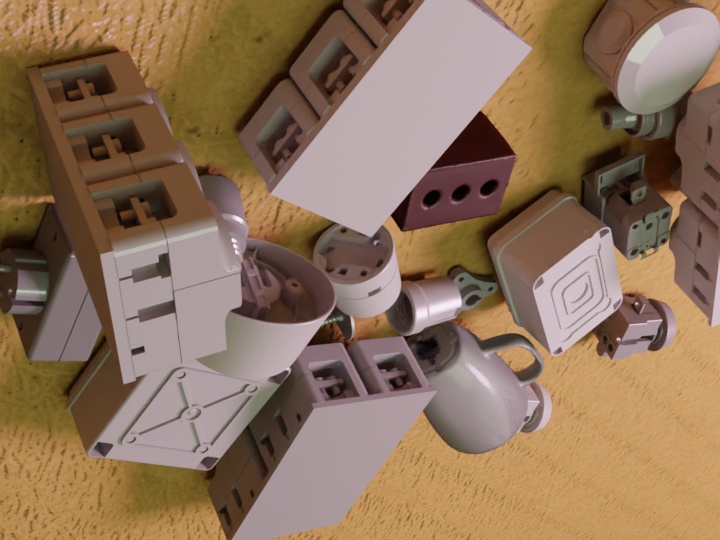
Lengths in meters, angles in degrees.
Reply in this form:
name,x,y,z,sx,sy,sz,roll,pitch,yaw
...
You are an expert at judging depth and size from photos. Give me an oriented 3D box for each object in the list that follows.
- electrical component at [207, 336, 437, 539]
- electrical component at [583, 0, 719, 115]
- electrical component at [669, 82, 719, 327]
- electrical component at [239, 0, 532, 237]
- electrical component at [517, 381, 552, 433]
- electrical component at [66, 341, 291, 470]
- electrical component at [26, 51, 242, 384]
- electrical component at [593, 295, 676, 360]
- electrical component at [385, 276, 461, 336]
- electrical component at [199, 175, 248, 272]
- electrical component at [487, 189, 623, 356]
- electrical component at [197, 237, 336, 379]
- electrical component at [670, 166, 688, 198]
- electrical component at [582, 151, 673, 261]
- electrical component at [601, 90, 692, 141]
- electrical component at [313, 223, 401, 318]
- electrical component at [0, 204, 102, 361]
name,x,y,z,sx,sy,sz,roll,pitch,yaw
electrical component,-0.036,0.129,0.820,0.105,0.060,0.186,-3,140,-34
electrical component,0.194,-0.149,0.717,0.080,0.051,0.080,-19,139,-17
electrical component,0.289,-0.059,0.779,0.105,0.060,0.186,-22,135,-10
electrical component,0.011,-0.104,0.628,0.089,0.061,0.150,21,117,-45
electrical component,0.137,0.121,0.961,0.055,0.048,0.066,7,126,-30
electrical component,-0.123,0.077,0.729,0.109,0.056,0.108,18,119,-44
electrical component,-0.115,-0.032,0.546,0.062,0.150,0.089,-16,138,-18
electrical component,0.248,0.050,0.964,0.055,0.048,0.066,-3,132,-22
electrical component,0.047,0.025,0.806,0.046,0.040,0.040,-13,137,-33
electrical component,-0.086,-0.021,0.641,0.040,0.078,0.040,-11,146,-8
electrical component,0.151,0.002,0.831,0.078,0.057,0.113,-37,141,-8
electrical component,-0.070,0.018,0.671,0.099,0.099,0.064,-2,138,-33
electrical component,0.298,-0.084,0.851,0.089,0.055,0.050,-46,139,15
electrical component,0.204,-0.045,0.821,0.042,0.063,0.081,-24,140,-11
electrical component,0.203,-0.113,0.767,0.062,0.048,0.048,-12,137,-14
electrical component,0.000,0.000,0.736,0.055,0.055,0.047,-28,144,-6
electrical component,-0.186,0.007,0.620,0.076,0.047,0.083,4,128,-37
